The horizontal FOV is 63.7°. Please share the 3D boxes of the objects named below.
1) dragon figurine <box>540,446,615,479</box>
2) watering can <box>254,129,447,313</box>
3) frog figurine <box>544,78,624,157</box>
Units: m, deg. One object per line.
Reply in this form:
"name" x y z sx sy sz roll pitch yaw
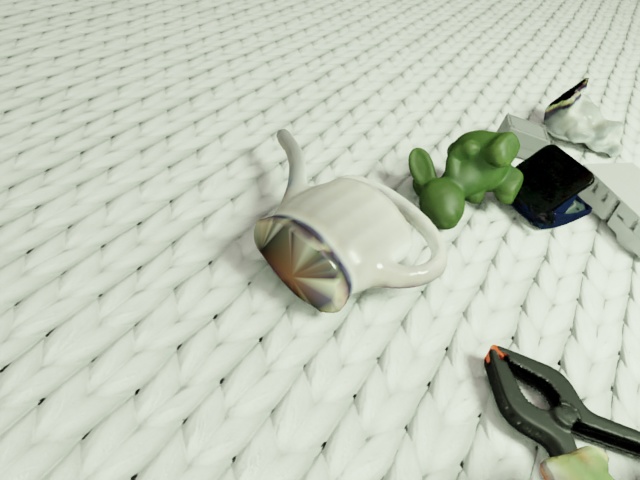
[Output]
"dragon figurine" 0.370 0.272 0.391 0.411 0.119 0.248 17 47 8
"watering can" 0.002 -0.035 0.699 0.351 0.101 0.227 36 48 26
"frog figurine" 0.546 -0.232 1.062 0.159 0.121 0.140 52 36 -7
